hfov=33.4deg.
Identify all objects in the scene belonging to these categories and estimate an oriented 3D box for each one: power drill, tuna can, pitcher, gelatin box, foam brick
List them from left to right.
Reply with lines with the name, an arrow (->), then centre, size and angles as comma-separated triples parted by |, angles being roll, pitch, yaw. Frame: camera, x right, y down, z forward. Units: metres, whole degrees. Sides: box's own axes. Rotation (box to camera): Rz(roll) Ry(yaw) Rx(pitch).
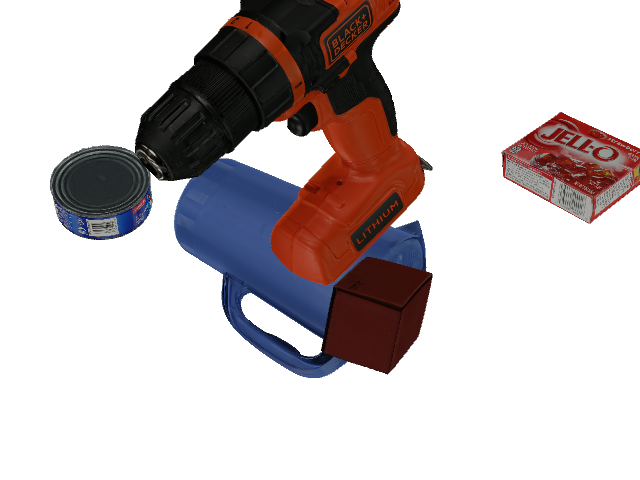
tuna can -> -0.189, -0.041, 0.928 | 0.086, 0.086, 0.034 | 0, -42, -3
pitcher -> -0.031, 0.018, 1.055 | 0.243, 0.145, 0.149 | 27, 28, 27
power drill -> -0.008, -0.057, 0.581 | 0.057, 0.184, 0.187 | 35, -21, 29
foam brick -> 0.041, 0.051, 0.756 | 0.053, 0.051, 0.078 | 16, 21, 18
gelatin box -> 0.198, -0.059, 0.833 | 0.073, 0.030, 0.089 | -33, 48, -28
